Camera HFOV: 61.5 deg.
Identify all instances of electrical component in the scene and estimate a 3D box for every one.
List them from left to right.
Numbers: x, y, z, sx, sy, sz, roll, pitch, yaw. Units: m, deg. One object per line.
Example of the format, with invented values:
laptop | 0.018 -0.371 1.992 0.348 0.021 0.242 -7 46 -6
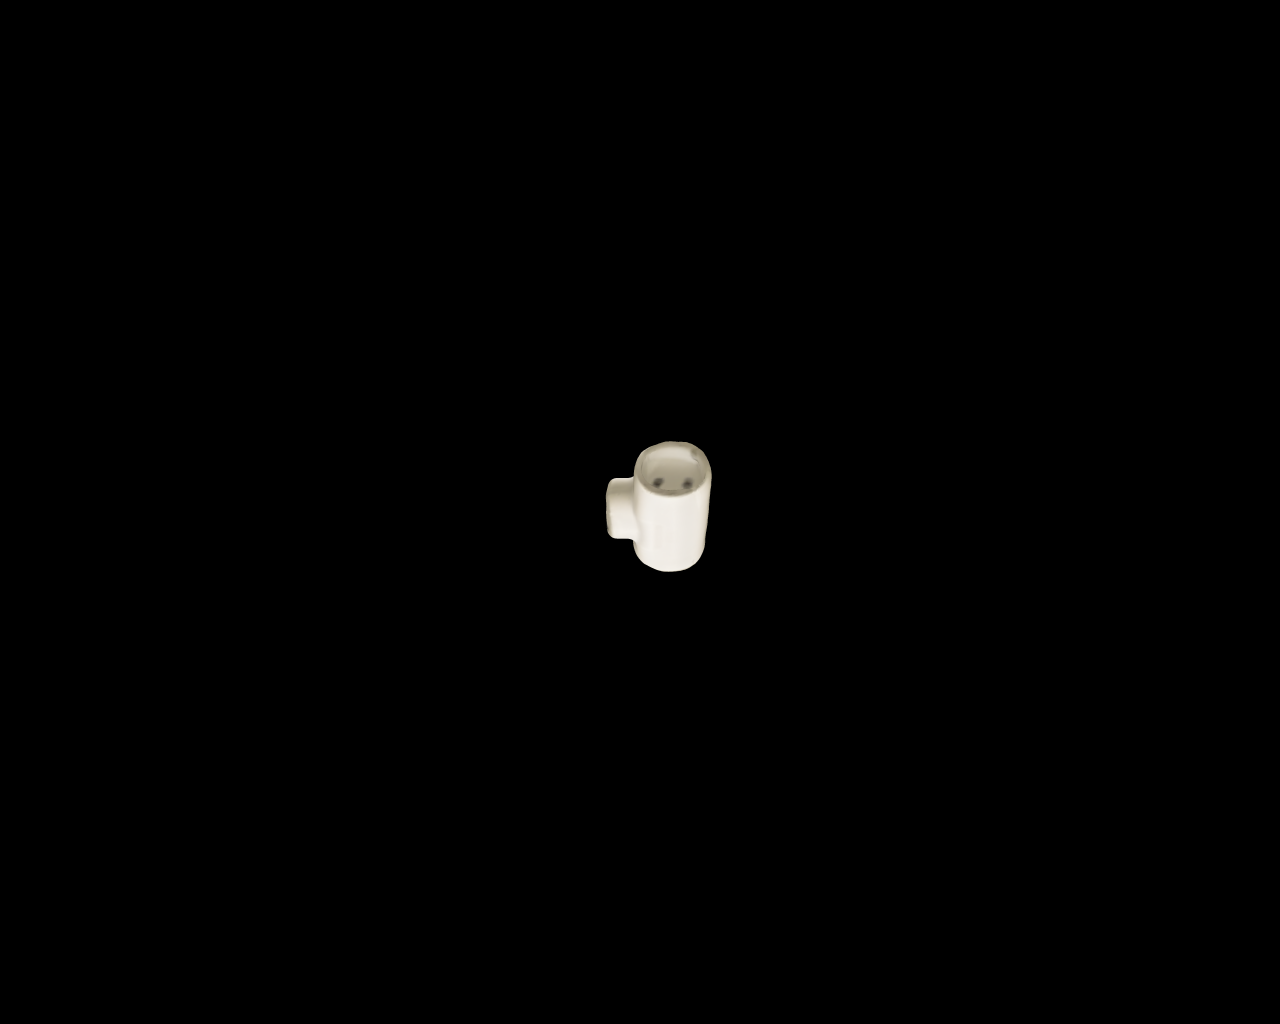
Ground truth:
electrical component | 0.001 -0.003 0.650 0.079 0.043 0.077 0 -37 0
